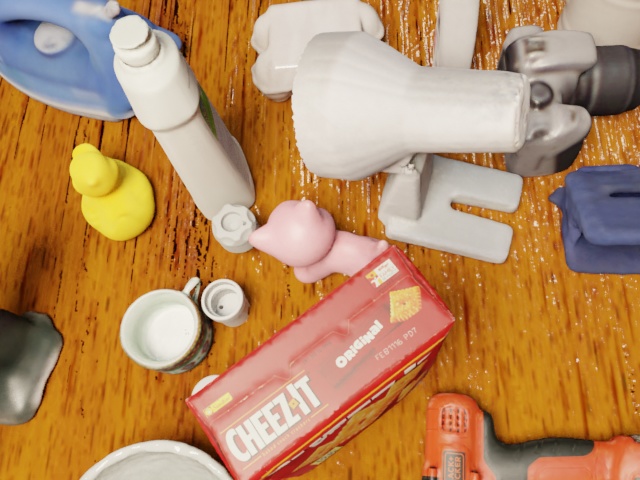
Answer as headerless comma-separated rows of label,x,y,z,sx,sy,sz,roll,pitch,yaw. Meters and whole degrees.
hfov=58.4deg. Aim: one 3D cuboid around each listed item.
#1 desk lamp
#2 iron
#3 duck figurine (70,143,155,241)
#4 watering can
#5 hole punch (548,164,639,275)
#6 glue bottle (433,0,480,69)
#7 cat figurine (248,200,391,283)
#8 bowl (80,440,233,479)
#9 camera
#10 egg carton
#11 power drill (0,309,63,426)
desk lamp,0.089,-0.081,0.502,0.203,0.214,0.118,13,72,11
iron,-0.297,-0.226,0.633,0.258,0.141,0.119,11,71,10
duck figurine,-0.222,-0.054,0.593,0.077,0.086,0.104,-31,70,-5
watering can,0.300,-0.268,0.559,0.172,0.194,0.101,6,71,8
hole punch,0.280,-0.027,0.528,0.108,0.091,0.101,-1,70,6
glue bottle,0.138,-0.231,0.573,0.037,0.173,0.078,-3,70,5
cat figurine,0.005,0.002,0.532,0.127,0.118,0.067,12,72,10
bowl,-0.130,0.255,0.476,0.167,0.075,0.167,-2,70,5
camera,0.252,-0.149,0.570,0.136,0.101,0.143,-1,70,6
egg carton,-0.002,-0.210,0.636,0.150,0.069,0.107,-6,69,4
power drill,-0.316,0.101,0.480,0.075,0.208,0.230,10,71,10
